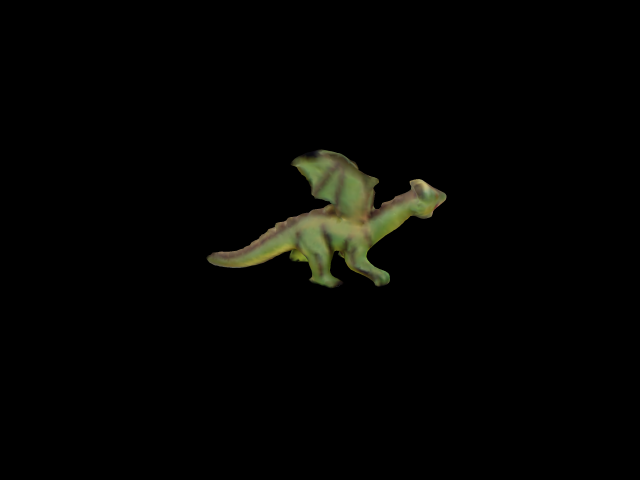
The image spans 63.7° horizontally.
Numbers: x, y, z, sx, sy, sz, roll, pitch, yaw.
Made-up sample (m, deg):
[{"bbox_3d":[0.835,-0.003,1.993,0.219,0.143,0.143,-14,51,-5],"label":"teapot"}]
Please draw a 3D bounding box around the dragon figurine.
[{"bbox_3d":[0.003,-0.043,0.850,0.410,0.237,0.125,0,33,0],"label":"dragon figurine"}]
